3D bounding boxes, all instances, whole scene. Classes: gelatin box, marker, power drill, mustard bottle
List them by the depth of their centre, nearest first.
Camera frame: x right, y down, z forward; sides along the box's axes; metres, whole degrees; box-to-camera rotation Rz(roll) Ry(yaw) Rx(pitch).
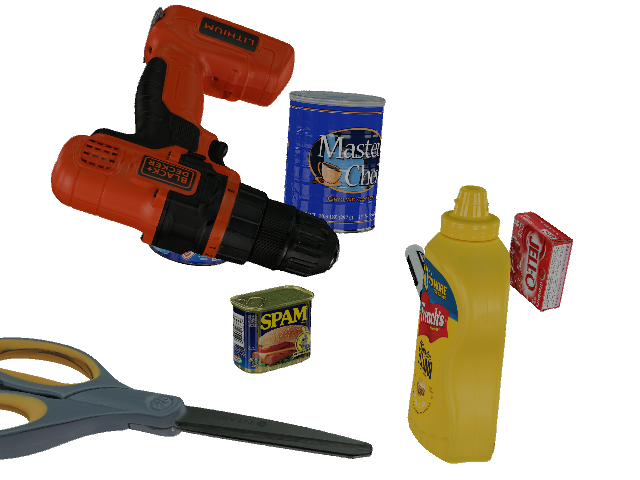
[{"bbox_3d":[-0.067,-0.068,0.711,0.184,0.187,0.057,19,-45,-10],"label":"power drill"},{"bbox_3d":[0.101,0.055,0.766,0.058,0.192,0.096,0,17,-11],"label":"mustard bottle"},{"bbox_3d":[0.097,0.036,1.009,0.020,0.020,0.121,0,24,-3],"label":"marker"},{"bbox_3d":[0.242,0.023,1.192,0.030,0.089,0.073,-10,31,-23],"label":"gelatin box"}]

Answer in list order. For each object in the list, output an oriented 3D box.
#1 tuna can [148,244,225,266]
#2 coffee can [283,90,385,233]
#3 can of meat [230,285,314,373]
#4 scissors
[{"bbox_3d":[-0.122,-0.008,1.022,0.086,0.034,0.086,11,22,-5],"label":"tuna can"},{"bbox_3d":[0.013,-0.087,1.151,0.103,0.140,0.103,4,12,-1],"label":"coffee can"},{"bbox_3d":[-0.058,0.107,1.292,0.101,0.084,0.058,-10,19,-37],"label":"can of meat"},{"bbox_3d":[-0.087,0.084,0.470,0.202,0.016,0.096,15,27,26],"label":"scissors"}]
